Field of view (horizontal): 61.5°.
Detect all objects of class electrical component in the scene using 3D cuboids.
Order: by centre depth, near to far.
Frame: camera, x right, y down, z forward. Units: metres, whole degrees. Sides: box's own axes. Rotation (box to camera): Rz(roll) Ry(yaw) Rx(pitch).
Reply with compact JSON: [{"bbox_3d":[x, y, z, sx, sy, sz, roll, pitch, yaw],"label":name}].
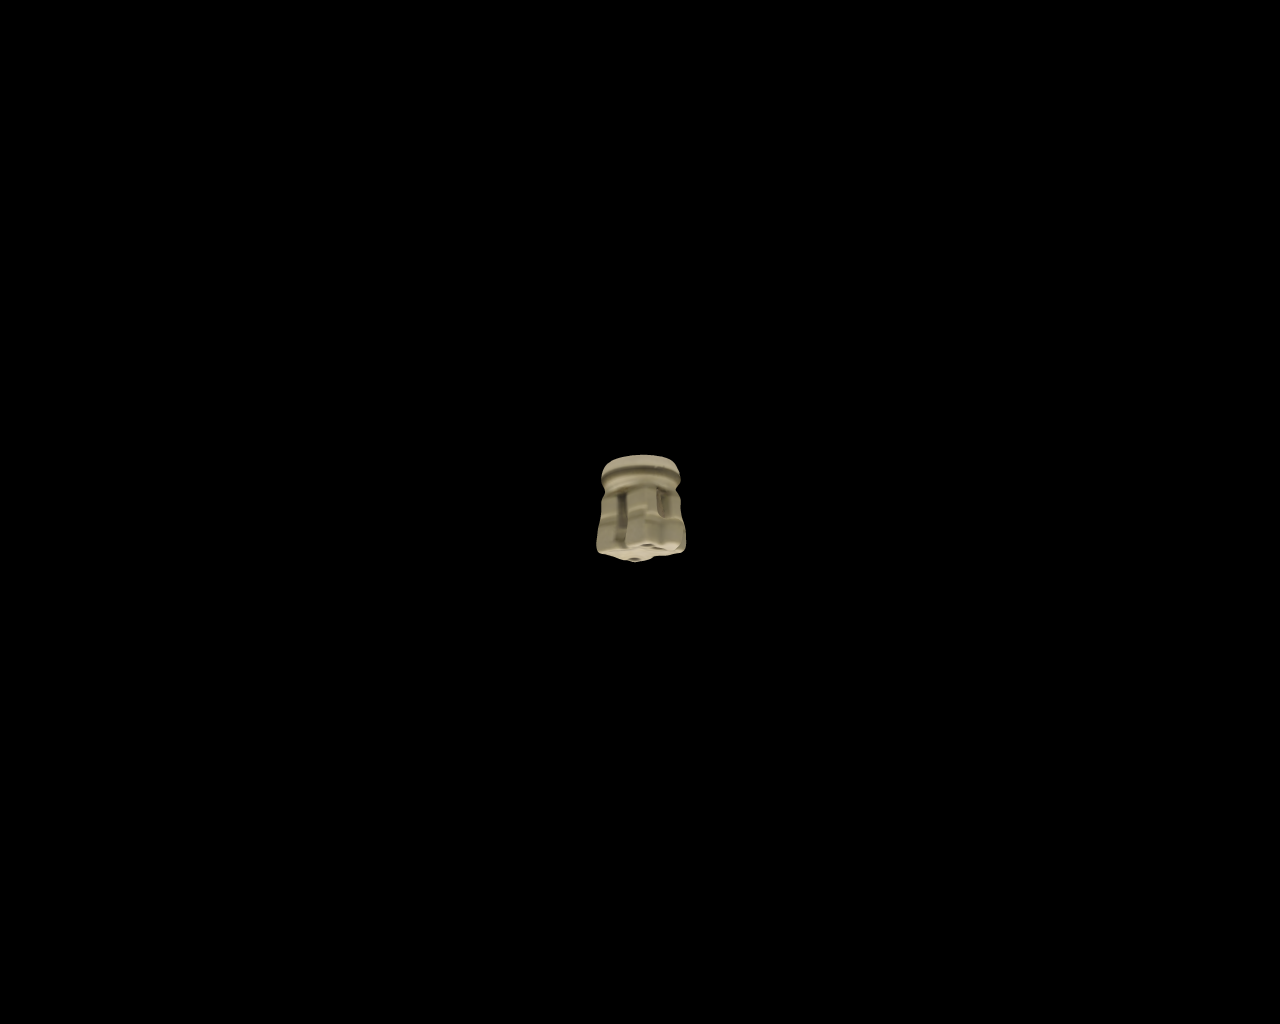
[{"bbox_3d":[0.001,-0.003,0.650,0.066,0.055,0.048,-14,-22,40],"label":"electrical component"}]
